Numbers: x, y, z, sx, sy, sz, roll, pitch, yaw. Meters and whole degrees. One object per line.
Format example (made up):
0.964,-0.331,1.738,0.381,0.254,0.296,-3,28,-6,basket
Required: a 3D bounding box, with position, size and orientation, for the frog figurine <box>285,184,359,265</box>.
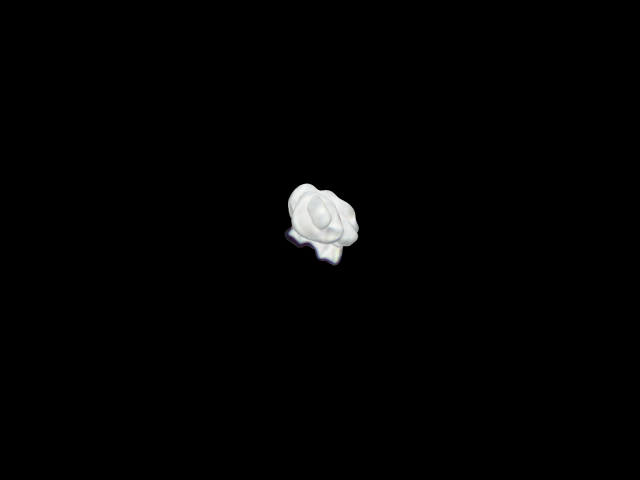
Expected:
0.003,-0.043,0.850,0.124,0.139,0.156,-33,-24,-17,frog figurine
